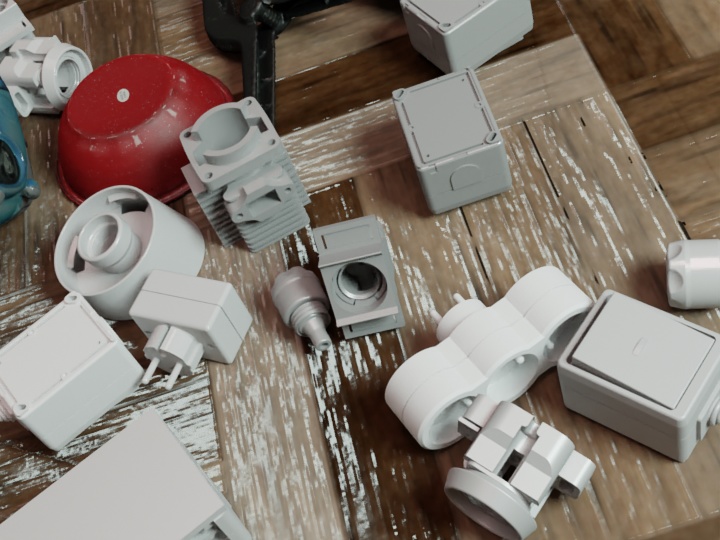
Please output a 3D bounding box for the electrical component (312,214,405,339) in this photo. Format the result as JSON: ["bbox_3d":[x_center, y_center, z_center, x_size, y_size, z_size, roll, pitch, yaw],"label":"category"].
[{"bbox_3d":[0.000,0.000,0.715,0.042,0.081,0.063,-13,24,7],"label":"electrical component"}]

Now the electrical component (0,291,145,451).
[{"bbox_3d":[-0.204,0.075,0.731,0.096,0.061,0.062,-40,53,-13],"label":"electrical component"}]

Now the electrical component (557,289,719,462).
[{"bbox_3d":[0.171,0.061,0.623,0.096,0.061,0.061,25,65,31],"label":"electrical component"}]

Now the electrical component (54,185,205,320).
[{"bbox_3d":[-0.174,-0.012,0.799,0.099,0.064,0.099,-13,60,22],"label":"electrical component"}]

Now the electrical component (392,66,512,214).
[{"bbox_3d":[0.065,-0.095,0.770,0.062,0.061,0.096,-18,52,4],"label":"electrical component"}]

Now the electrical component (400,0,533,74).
[{"bbox_3d":[0.090,-0.201,0.840,0.096,0.061,0.061,-36,53,-10],"label":"electrical component"}]

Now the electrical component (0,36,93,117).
[{"bbox_3d":[-0.270,-0.167,0.932,0.057,0.058,0.078,6,57,25],"label":"electrical component"}]

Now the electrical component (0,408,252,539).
[{"bbox_3d":[-0.152,0.171,0.644,0.150,0.061,0.089,-38,53,-11],"label":"electrical component"}]

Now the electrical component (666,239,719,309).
[{"bbox_3d":[0.221,0.002,0.662,0.062,0.043,0.043,-2,55,16],"label":"electrical component"}]

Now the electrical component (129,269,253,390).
[{"bbox_3d":[-0.123,0.047,0.735,0.066,0.047,0.076,10,59,24],"label":"electrical component"}]

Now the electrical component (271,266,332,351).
[{"bbox_3d":[-0.036,0.029,0.729,0.035,0.035,0.061,-27,54,-3],"label":"electrical component"}]

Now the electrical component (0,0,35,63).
[{"bbox_3d":[-0.355,-0.194,0.974,0.121,0.063,0.078,-36,53,-10],"label":"electrical component"}]

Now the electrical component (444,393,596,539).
[{"bbox_3d":[0.084,0.116,0.612,0.078,0.058,0.057,31,69,18],"label":"electrical component"}]

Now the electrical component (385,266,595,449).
[{"bbox_3d":[0.073,0.044,0.672,0.138,0.052,0.073,-35,52,-8],"label":"electrical component"}]
